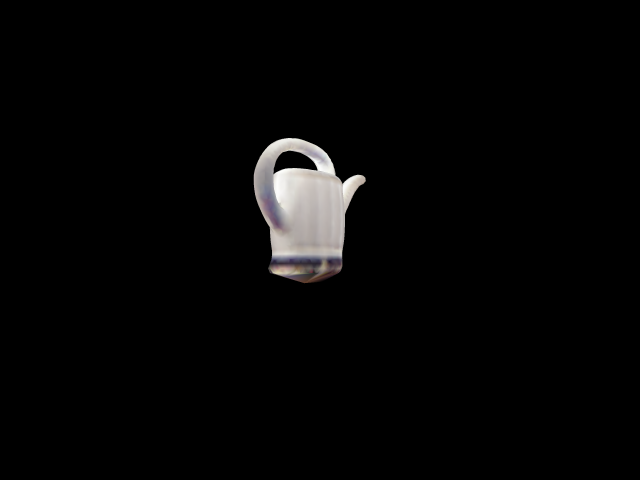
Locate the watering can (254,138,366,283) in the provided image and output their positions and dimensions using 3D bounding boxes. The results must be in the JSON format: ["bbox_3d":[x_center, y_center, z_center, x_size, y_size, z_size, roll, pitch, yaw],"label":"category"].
[{"bbox_3d":[0.003,-0.043,0.850,0.104,0.225,0.347,-3,-6,30],"label":"watering can"}]
